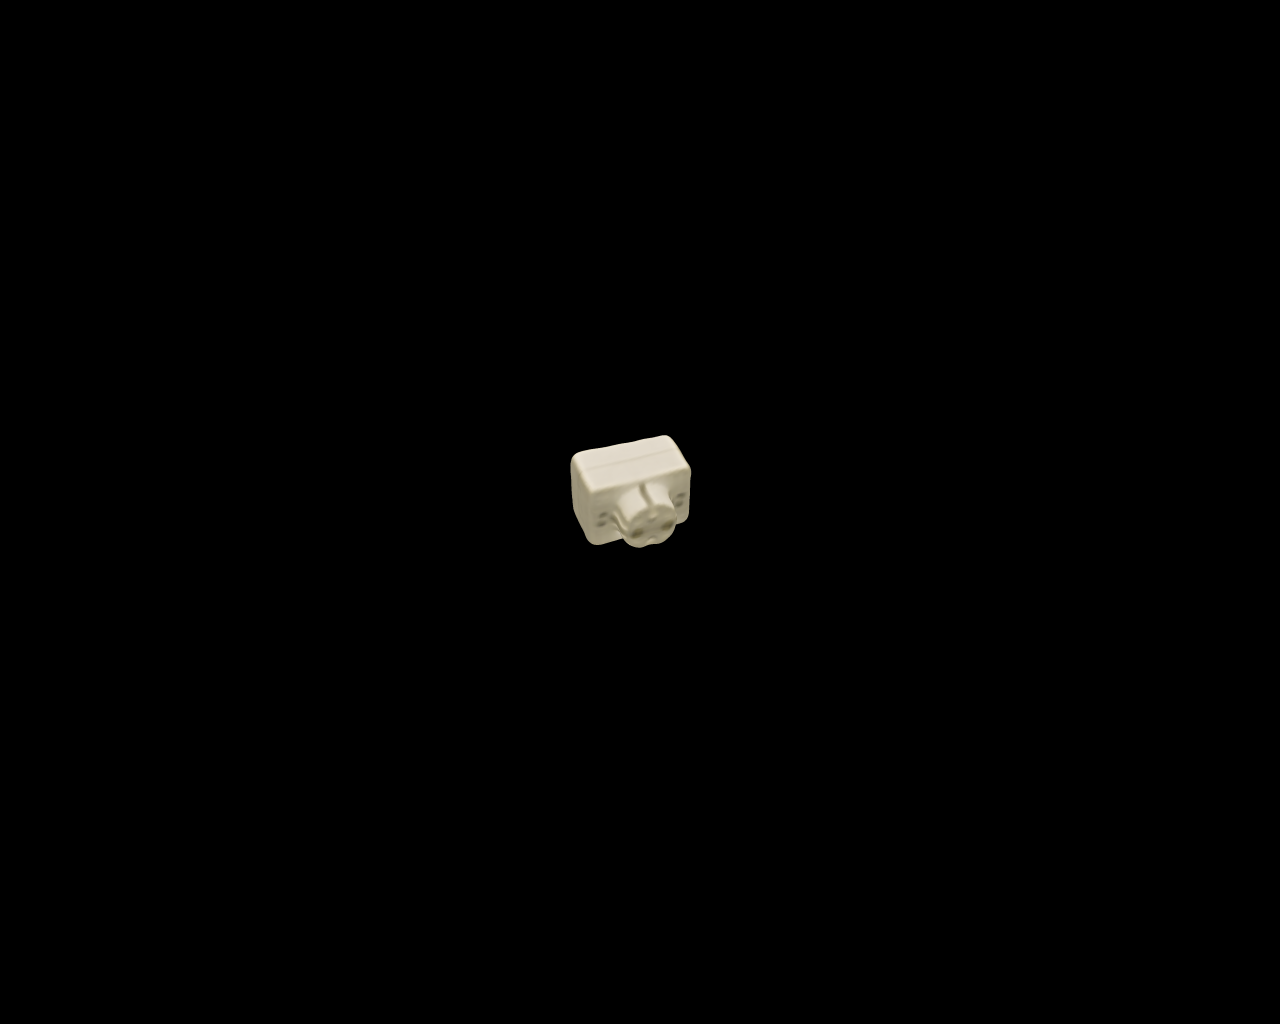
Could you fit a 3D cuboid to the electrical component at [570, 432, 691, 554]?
[{"bbox_3d":[0.001,-0.003,0.650,0.066,0.047,0.077,-14,44,-15],"label":"electrical component"}]
